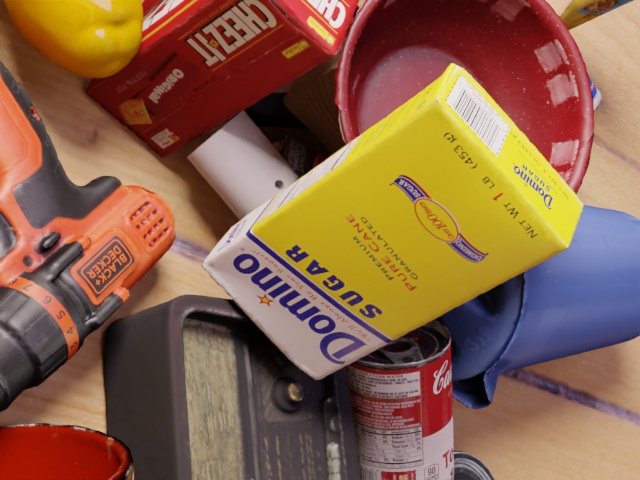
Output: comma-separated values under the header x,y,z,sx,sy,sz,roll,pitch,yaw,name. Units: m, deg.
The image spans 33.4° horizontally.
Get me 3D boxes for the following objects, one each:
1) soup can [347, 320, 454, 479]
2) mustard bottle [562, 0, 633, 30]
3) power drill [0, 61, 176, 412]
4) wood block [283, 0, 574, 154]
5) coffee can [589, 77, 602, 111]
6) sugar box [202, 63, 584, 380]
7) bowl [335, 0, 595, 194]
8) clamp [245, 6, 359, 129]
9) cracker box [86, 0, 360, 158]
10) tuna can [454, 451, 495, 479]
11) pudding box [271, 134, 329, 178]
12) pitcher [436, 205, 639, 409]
x,y,z,sx,sy,sz,roll,pitch,yaw,name
0.048,0.106,0.658,0.068,0.069,0.102,-27,120,-45,soup can
0.223,-0.208,0.864,0.096,0.192,0.058,-20,90,-45,mustard bottle
-0.173,-0.020,0.523,0.187,0.057,0.184,57,42,-17,power drill
0.083,-0.140,0.690,0.090,0.091,0.206,44,70,-14,wood block
0.139,-0.145,0.827,0.140,0.103,0.102,57,46,-13,coffee can
0.029,-0.001,0.527,0.093,0.177,0.048,47,38,-11,sugar box
0.072,-0.071,0.597,0.161,0.055,0.162,2,85,-23,bowl
0.036,-0.111,0.764,0.209,0.036,0.164,29,61,-31,clamp
-0.034,-0.170,0.628,0.072,0.164,0.213,39,53,-24,cracker box
0.085,0.185,0.716,0.086,0.034,0.086,16,66,-39,tuna can
-0.005,0.001,0.688,0.089,0.039,0.113,25,60,-36,pudding box
0.151,0.018,0.772,0.242,0.145,0.149,0,118,-47,pitcher
